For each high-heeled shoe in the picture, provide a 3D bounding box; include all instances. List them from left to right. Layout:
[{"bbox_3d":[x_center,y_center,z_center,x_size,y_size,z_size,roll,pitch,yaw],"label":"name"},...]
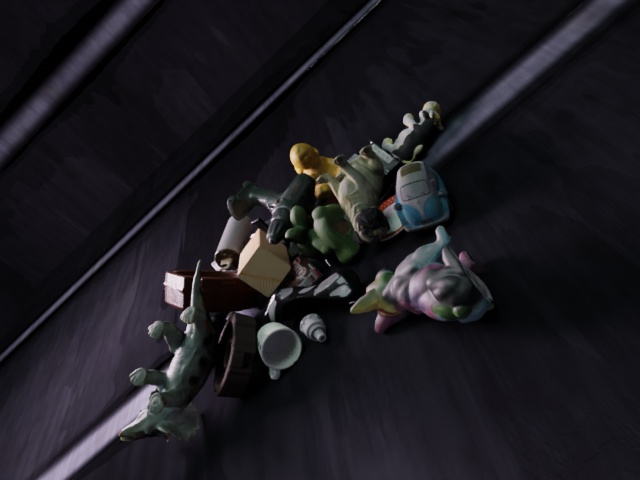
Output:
[{"bbox_3d":[-0.018,0.143,1.112,0.248,0.086,0.145,-48,42,14],"label":"high-heeled shoe"}]

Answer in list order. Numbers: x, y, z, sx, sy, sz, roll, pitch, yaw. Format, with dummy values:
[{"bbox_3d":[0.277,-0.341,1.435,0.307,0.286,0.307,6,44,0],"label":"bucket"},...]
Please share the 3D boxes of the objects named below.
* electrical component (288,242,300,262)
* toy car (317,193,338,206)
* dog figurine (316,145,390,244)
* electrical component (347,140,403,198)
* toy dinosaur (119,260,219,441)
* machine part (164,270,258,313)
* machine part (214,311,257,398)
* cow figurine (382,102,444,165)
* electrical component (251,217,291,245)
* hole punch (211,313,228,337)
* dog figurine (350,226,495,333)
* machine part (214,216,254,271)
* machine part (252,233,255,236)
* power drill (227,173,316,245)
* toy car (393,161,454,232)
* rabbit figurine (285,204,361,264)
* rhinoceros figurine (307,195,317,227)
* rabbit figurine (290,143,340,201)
[{"bbox_3d":[-0.056,0.029,1.348,0.063,0.021,0.094,-34,32,23],"label":"electrical component"},{"bbox_3d":[0.073,-0.125,1.337,0.089,0.053,0.202,24,74,39],"label":"toy car"},{"bbox_3d":[0.108,-0.089,1.151,0.172,0.190,0.121,-25,-13,-29],"label":"dog figurine"},{"bbox_3d":[0.115,-0.155,1.264,0.134,0.058,0.115,-43,56,-3],"label":"electrical component"},{"bbox_3d":[-0.286,0.261,1.156,0.131,0.192,0.405,18,73,26],"label":"toy dinosaur"},{"bbox_3d":[-0.268,0.124,1.327,0.202,0.201,0.087,7,94,55],"label":"machine part"},{"bbox_3d":[-0.179,0.243,1.141,0.179,0.056,0.179,-166,90,-73],"label":"machine part"},{"bbox_3d":[0.234,-0.253,1.264,0.167,0.068,0.098,-48,34,4],"label":"cow figurine"},{"bbox_3d":[-0.127,-0.029,1.417,0.075,0.119,0.048,-26,35,37],"label":"electrical component"},{"bbox_3d":[-0.248,0.239,1.292,0.142,0.092,0.116,-46,-2,-3],"label":"hole punch"},{"bbox_3d":[0.158,0.096,0.892,0.219,0.108,0.192,-40,32,22],"label":"dog figurine"},{"bbox_3d":[-0.232,0.004,1.471,0.079,0.079,0.243,-33,26,24],"label":"machine part"},{"bbox_3d":[-0.180,0.004,1.534,0.139,0.039,0.084,-13,48,44],"label":"machine part"},{"bbox_3d":[-0.127,-0.082,1.316,0.208,0.085,0.232,3,44,39],"label":"power drill"},{"bbox_3d":[0.196,-0.102,1.063,0.109,0.102,0.162,-15,43,17],"label":"toy car"},{"bbox_3d":[-0.002,-0.004,1.211,0.170,0.159,0.121,-36,36,51],"label":"rabbit figurine"},{"bbox_3d":[-0.051,-0.061,1.373,0.112,0.073,0.190,-19,36,13],"label":"rhinoceros figurine"},{"bbox_3d":[-0.011,-0.197,1.420,0.122,0.173,0.162,-47,32,9],"label":"rabbit figurine"}]
